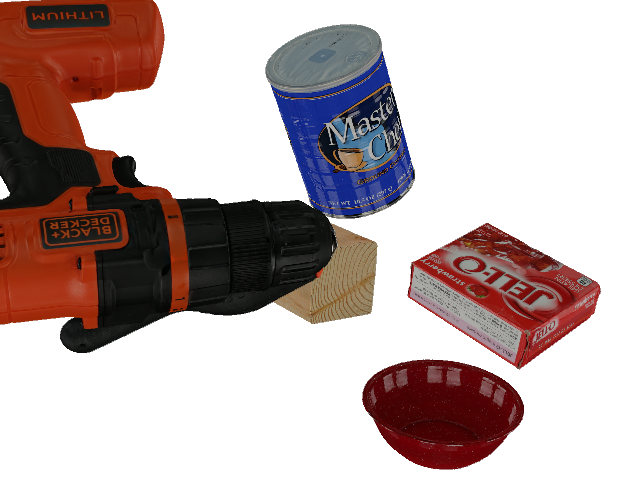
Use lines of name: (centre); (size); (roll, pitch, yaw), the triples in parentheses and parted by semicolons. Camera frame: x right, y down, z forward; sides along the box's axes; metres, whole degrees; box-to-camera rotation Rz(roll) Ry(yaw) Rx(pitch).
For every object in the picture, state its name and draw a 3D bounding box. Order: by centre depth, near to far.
power drill: (-0.099, -0.043, 0.524); (0.184, 0.188, 0.057); (-5, -41, -17)
gelatin box: (0.109, 0.030, 0.639); (0.073, 0.030, 0.089); (-26, 44, -37)
clamp: (-0.087, 0.027, 0.699); (0.172, 0.120, 0.039); (-3, -45, 19)
coffee can: (0.020, -0.105, 0.948); (0.103, 0.140, 0.103); (-12, 36, 9)
bowl: (0.122, 0.183, 1.078); (0.162, 0.055, 0.162); (1, 23, -1)
wood block: (-0.030, 0.023, 1.299); (0.090, 0.090, 0.206); (-7, 19, -34)
